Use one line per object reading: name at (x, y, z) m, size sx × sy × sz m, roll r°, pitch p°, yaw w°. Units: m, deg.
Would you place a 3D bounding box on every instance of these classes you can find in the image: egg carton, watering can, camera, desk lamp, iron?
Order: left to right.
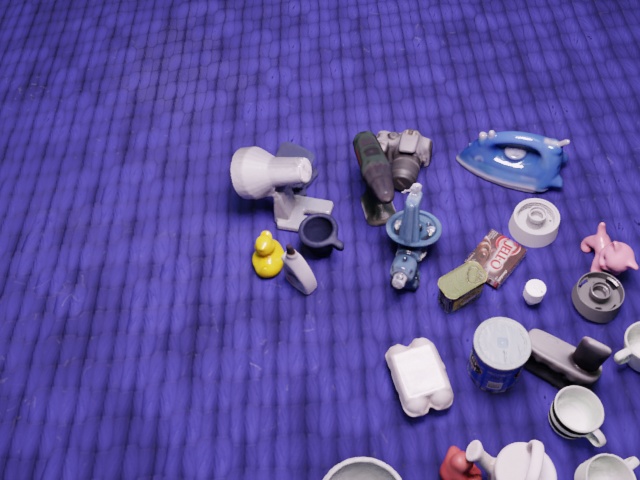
desk lamp at (-0.086, -0.122, 1.333) m, size 0.203 × 0.214 × 0.118 m, roll 9°, pitch 60°, yaw 14°
camera at (0.196, -0.199, 1.404) m, size 0.143 × 0.101 × 0.137 m, roll 9°, pitch 61°, yaw 14°
egg carton at (0.197, 0.270, 1.134) m, size 0.107 × 0.069 × 0.150 m, roll -18°, pitch 58°, yaw -2°
iron at (0.452, -0.208, 1.347) m, size 0.257 × 0.142 × 0.119 m, roll 13°, pitch 62°, yaw 16°
watering can at (0.335, 0.394, 0.963) m, size 0.172 × 0.194 × 0.101 m, roll -1°, pitch 58°, yaw 8°

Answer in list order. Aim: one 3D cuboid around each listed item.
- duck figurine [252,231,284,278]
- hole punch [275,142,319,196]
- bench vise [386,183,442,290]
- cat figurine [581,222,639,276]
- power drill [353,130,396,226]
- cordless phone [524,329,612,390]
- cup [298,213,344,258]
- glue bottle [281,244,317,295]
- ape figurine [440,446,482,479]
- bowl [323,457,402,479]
duck figurine at (-0.124, 0.028, 1.322) m, size 0.077 × 0.086 × 0.104 m, roll -3°, pitch 58°, yaw 7°
hole punch at (-0.067, -0.178, 1.437) m, size 0.108 × 0.091 × 0.101 m, roll 25°, pitch 65°, yaw 22°
bench vise at (0.202, -0.004, 1.213) m, size 0.121 × 0.220 × 0.207 m, roll -4°, pitch 58°, yaw 7°
cat figurine at (0.607, 0.023, 1.196) m, size 0.067 × 0.118 × 0.127 m, roll -10°, pitch 58°, yaw 3°
power drill at (0.130, -0.127, 1.306) m, size 0.075 × 0.209 × 0.229 m, roll -15°, pitch 58°, yaw 0°
cordless phone at (0.461, 0.202, 1.068) m, size 0.147 × 0.185 × 0.094 m, roll 26°, pitch 66°, yaw 22°
cup at (0.012, 0.005, 1.310) m, size 0.117 × 0.095 × 0.092 m, roll 32°, pitch 68°, yaw 25°
glue bottle at (-0.053, 0.055, 1.243) m, size 0.078 × 0.173 × 0.037 m, roll 32°, pitch 68°, yaw 25°
ape figurine at (0.252, 0.407, 1.028) m, size 0.076 × 0.092 × 0.077 m, roll -15°, pitch 58°, yaw -1°
bowl at (0.078, 0.480, 1.020) m, size 0.167 × 0.075 × 0.167 m, roll -4°, pitch 58°, yaw 6°
